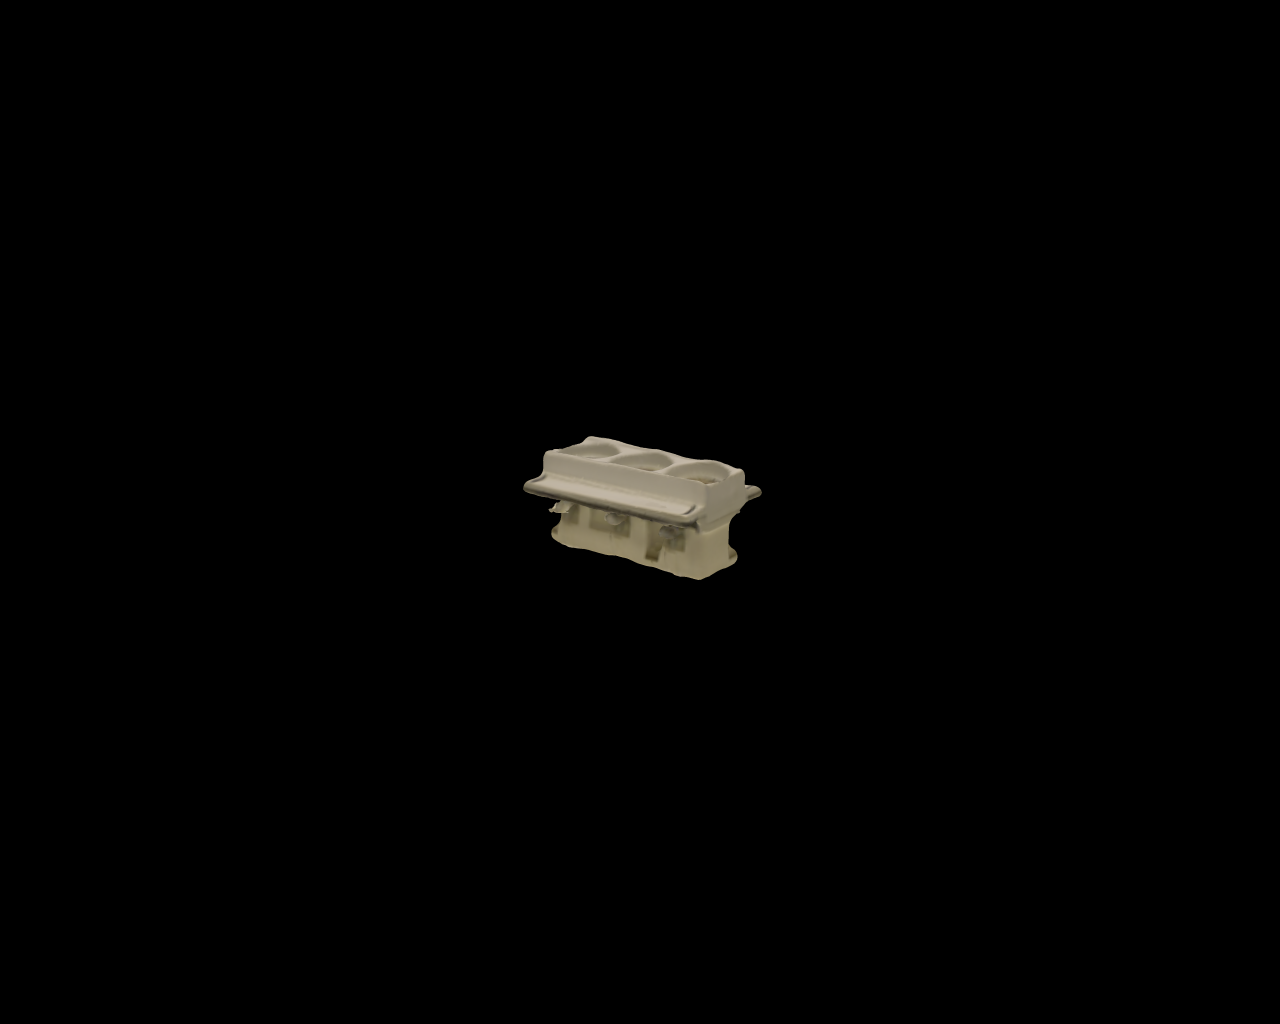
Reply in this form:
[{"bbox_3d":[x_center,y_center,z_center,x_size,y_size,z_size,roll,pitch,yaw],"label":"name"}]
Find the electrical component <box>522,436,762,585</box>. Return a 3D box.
[{"bbox_3d":[0.001,-0.003,0.650,0.121,0.063,0.079,14,22,36],"label":"electrical component"}]
